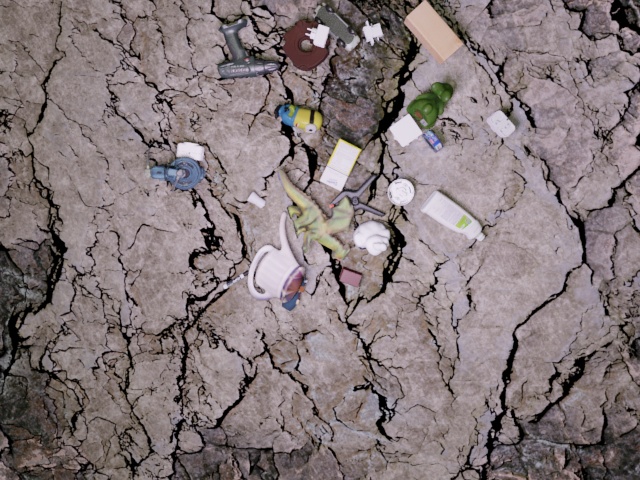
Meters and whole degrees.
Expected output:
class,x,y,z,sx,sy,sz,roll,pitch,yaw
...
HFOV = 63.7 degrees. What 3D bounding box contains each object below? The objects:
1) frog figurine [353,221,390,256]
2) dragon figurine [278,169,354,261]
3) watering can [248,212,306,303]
class,x,y,z,sx,sy,sz,roll,pitch,yaw
frog figurine,0.191,-0.007,1.906,0.137,0.160,0.122,-1,96,4
dragon figurine,0.006,-0.097,1.933,0.243,0.123,0.406,-16,104,-2
watering can,-0.147,0.086,1.949,0.226,0.104,0.346,31,98,24
